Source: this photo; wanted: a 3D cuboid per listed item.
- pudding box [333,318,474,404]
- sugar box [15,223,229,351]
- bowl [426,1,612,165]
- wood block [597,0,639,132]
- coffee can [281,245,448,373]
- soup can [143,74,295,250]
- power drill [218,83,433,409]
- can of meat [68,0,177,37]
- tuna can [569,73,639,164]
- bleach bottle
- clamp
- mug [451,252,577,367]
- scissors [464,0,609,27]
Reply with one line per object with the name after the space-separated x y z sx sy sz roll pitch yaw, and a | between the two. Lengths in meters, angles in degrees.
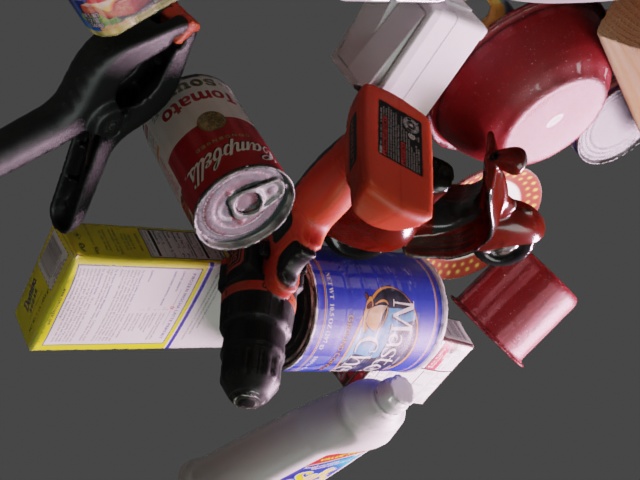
0.081 0.113 1.024 0.113 0.039 0.090 16 122 -42 | pudding box
-0.125 0.036 0.794 0.175 0.048 0.093 2 131 -41 | sugar box
0.163 -0.107 0.807 0.162 0.055 0.162 -23 150 -14 | bowl
0.289 -0.127 0.805 0.091 0.090 0.205 -58 146 -4 | wood block
0.019 0.056 0.867 0.140 0.103 0.103 6 128 -38 | coffee can
-0.067 -0.052 0.690 0.068 0.102 0.068 -19 140 -17 | soup can
-0.005 0.001 0.701 0.057 0.184 0.188 26 135 -26 | power drill
-0.105 -0.170 0.575 0.102 0.057 0.084 -30 145 -2 | can of meat
0.244 -0.107 0.900 0.086 0.034 0.086 -19 140 -17 | tuna can
-0.017 0.184 0.952 0.102 0.068 0.251 9 144 -42 | bleach bottle
-0.144 -0.078 0.645 0.171 0.039 0.120 -53 161 12 | clamp
0.184 0.057 1.002 0.081 0.093 0.117 -46 173 5 | mug
0.158 -0.168 0.789 0.201 0.016 0.096 -25 144 -10 | scissors
